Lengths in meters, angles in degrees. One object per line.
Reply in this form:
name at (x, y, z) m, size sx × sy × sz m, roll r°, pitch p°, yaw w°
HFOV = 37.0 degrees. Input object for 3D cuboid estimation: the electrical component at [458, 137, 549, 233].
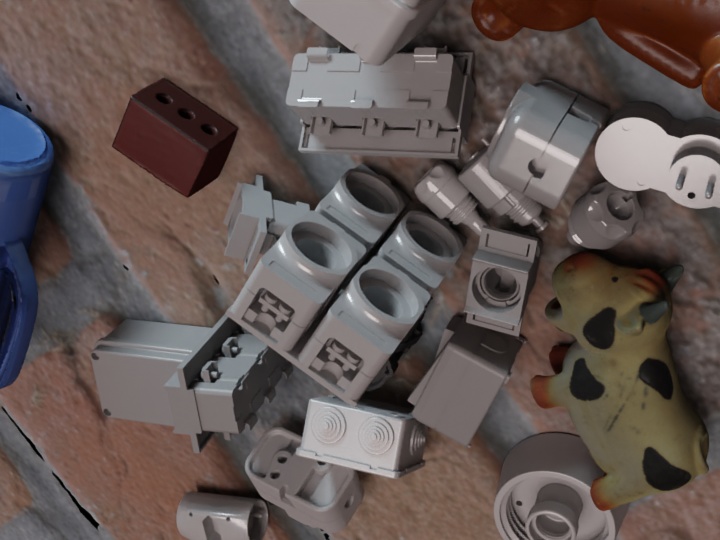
electrical component at (0.107, -0.059, 0.783) m, size 0.078 × 0.040 × 0.040 m, roll 45°, pitch 123°, yaw -4°

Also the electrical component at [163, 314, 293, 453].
electrical component at (-0.105, 0.086, 0.896) m, size 0.063 × 0.121 × 0.078 m, roll 2°, pitch 116°, yaw 19°

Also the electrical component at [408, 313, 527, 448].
electrical component at (0.081, 0.089, 0.855) m, size 0.061 × 0.061 × 0.096 m, roll 28°, pitch 123°, yaw 8°

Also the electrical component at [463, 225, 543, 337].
electrical component at (0.108, 0.003, 0.800) m, size 0.042 × 0.063 × 0.081 m, roll 15°, pitch 120°, yaw 15°

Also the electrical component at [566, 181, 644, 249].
electrical component at (0.169, -0.035, 0.765) m, size 0.043 × 0.043 × 0.062 m, roll 42°, pitch 154°, yaw -2°

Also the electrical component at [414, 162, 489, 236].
electrical component at (0.072, -0.050, 0.806) m, size 0.061 × 0.035 × 0.035 m, roll 43°, pitch 123°, yaw -5°

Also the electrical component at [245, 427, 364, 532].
electrical component at (-0.047, 0.187, 0.949) m, size 0.095 × 0.053 × 0.059 m, roll 21°, pitch 152°, yaw 26°

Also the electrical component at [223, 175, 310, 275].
electrical component at (-0.072, -0.034, 0.851) m, size 0.064 × 0.081 × 0.042 m, roll 13°, pitch 125°, yaw -17°

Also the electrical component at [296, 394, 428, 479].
electrical component at (0.006, 0.134, 0.890) m, size 0.100 × 0.100 × 0.048 m, roll 10°, pitch 90°, yaw 18°

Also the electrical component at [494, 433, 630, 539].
electrical component at (0.161, 0.194, 0.875) m, size 0.108 × 0.060 × 0.108 m, roll 10°, pitch 119°, yaw 18°

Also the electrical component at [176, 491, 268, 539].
electrical component at (-0.129, 0.253, 1.037) m, size 0.077 × 0.043 × 0.079 m, roll 1°, pitch 116°, yaw 22°

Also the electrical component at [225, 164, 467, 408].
electrical component at (0.000, 0.000, 0.770) m, size 0.105 × 0.186 × 0.060 m, roll 36°, pitch 123°, yaw 3°

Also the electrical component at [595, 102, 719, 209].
electrical component at (0.224, -0.065, 0.711) m, size 0.138 × 0.073 × 0.052 m, roll 18°, pitch 121°, yaw 13°

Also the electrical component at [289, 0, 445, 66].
electrical component at (0.015, -0.193, 0.710) m, size 0.078 × 0.113 × 0.057 m, roll 37°, pitch 126°, yaw 2°

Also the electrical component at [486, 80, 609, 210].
electrical component at (0.125, -0.088, 0.727) m, size 0.059 × 0.095 × 0.053 m, roll 28°, pitch 123°, yaw 8°

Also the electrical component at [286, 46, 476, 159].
electrical component at (0.014, -0.124, 0.768) m, size 0.121 × 0.063 × 0.078 m, roll 5°, pitch 76°, yaw 21°

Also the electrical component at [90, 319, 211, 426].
electrical component at (-0.178, 0.094, 0.969) m, size 0.113 × 0.057 × 0.078 m, roll 5°, pitch 117°, yaw 21°
